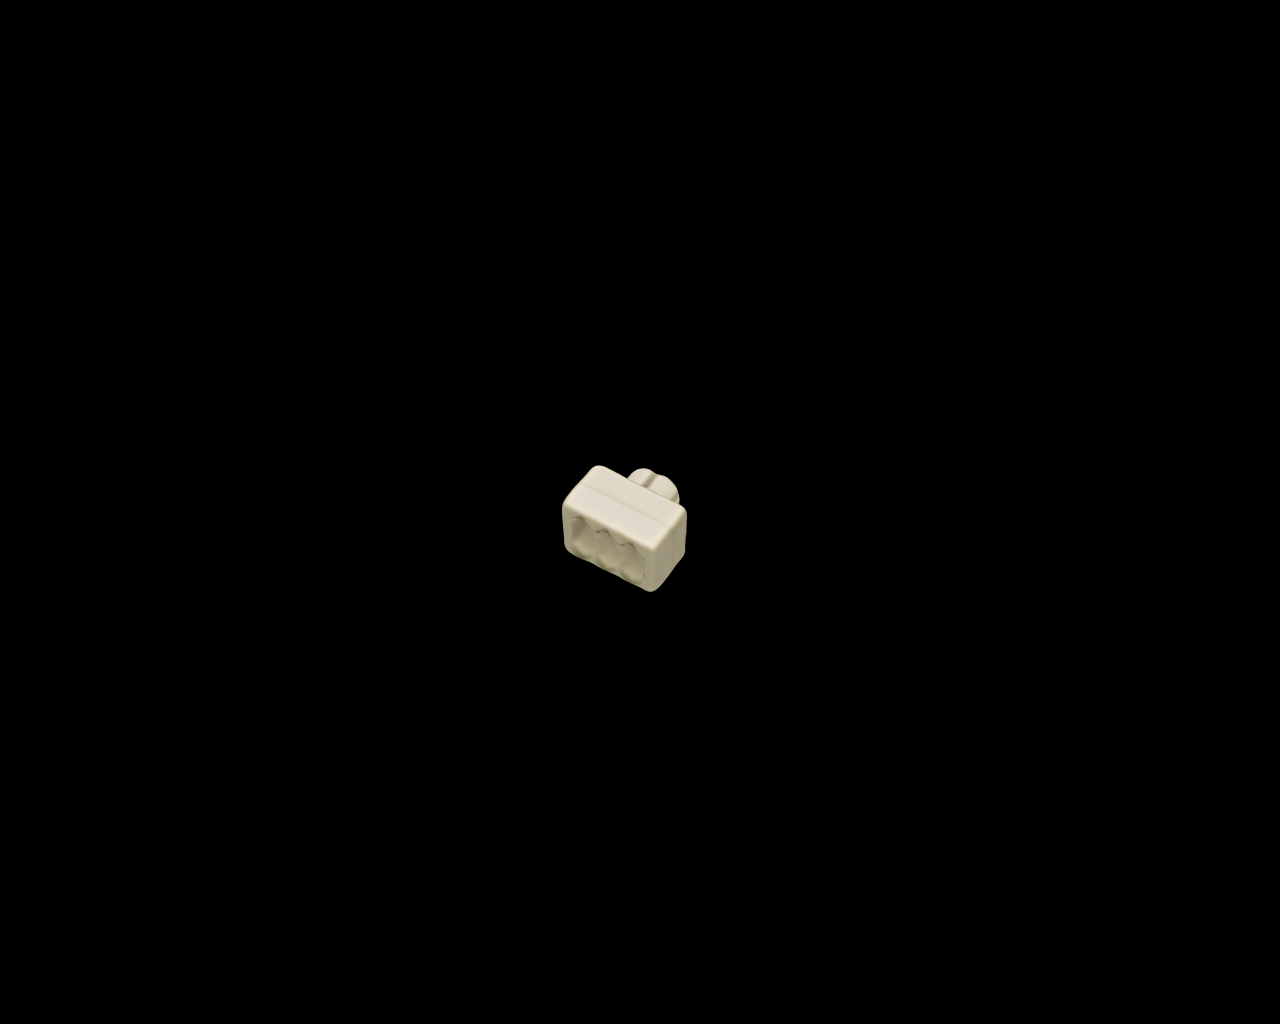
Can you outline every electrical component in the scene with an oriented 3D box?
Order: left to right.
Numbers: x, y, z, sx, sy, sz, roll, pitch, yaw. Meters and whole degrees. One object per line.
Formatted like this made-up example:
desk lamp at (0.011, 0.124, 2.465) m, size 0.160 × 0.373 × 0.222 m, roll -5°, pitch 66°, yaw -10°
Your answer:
electrical component at (0.001, -0.003, 0.650) m, size 0.066 × 0.077 × 0.047 m, roll 27°, pitch -33°, yaw 19°
